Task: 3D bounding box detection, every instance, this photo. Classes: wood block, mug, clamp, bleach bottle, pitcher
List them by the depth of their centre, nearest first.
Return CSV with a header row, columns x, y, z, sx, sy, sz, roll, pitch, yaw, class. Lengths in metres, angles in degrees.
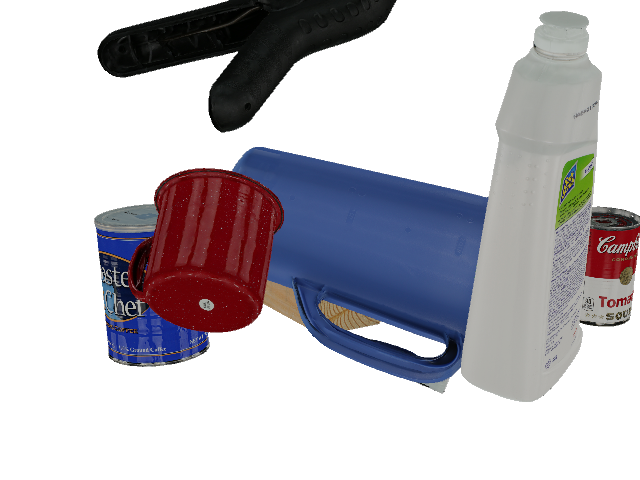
x,y,z,sx,sy,sz,roll,pitch,yaw,class
-0.019,-0.109,0.550,0.171,0.039,0.120,-28,44,-17,clamp
0.141,-0.023,0.681,0.068,0.251,0.102,18,35,26,bleach bottle
-0.086,0.012,0.739,0.117,0.081,0.093,-12,-38,26,mug
0.036,0.010,0.898,0.243,0.145,0.149,16,19,11,pitcher
-0.025,0.030,1.242,0.090,0.090,0.206,-8,20,-36,wood block

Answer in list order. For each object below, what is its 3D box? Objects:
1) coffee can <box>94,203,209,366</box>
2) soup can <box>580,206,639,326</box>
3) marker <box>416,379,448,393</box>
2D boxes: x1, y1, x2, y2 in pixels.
x,y,z,sx,sy,sz,roll,pitch,yaw,class
-0.166,0.042,1.059,0.103,0.140,0.103,-3,13,0,coffee can
0.273,0.025,1.042,0.068,0.102,0.068,1,18,0,soup can
0.073,0.126,1.100,0.121,0.020,0.020,22,4,11,marker
